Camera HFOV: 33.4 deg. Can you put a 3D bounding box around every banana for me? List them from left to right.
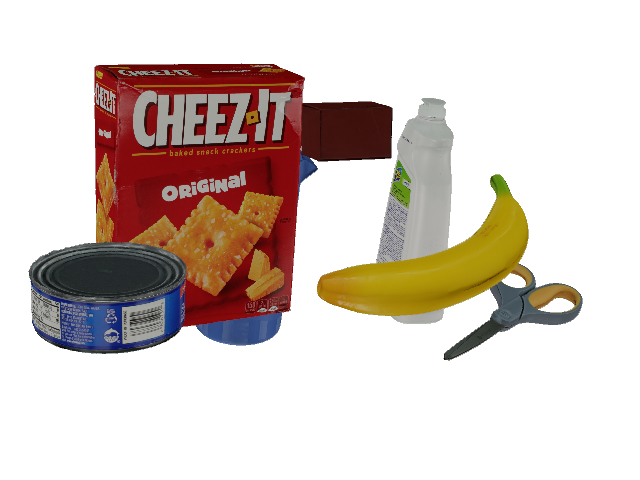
[{"bbox_3d":[0.087,0.014,0.740,0.197,0.037,0.070,-28,50,-37],"label":"banana"}]

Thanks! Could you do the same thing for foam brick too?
[{"bbox_3d":[0.025,-0.106,1.035,0.078,0.051,0.053,-4,15,-21],"label":"foam brick"}]

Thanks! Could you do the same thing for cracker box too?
[{"bbox_3d":[-0.102,-0.037,0.895,0.163,0.214,0.072,-5,20,-27],"label":"cracker box"}]

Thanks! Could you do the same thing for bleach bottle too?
[{"bbox_3d":[0.115,-0.037,1.232,0.068,0.251,0.103,-1,22,-23],"label":"bleach bottle"}]

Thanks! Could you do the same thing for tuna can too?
[{"bbox_3d":[-0.117,0.031,0.594,0.086,0.034,0.086,3,20,-1],"label":"tuna can"}]

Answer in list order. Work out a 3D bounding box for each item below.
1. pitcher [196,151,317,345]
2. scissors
[{"bbox_3d":[-0.104,-0.001,1.284,0.149,0.243,0.144,19,26,29],"label":"pitcher"},{"bbox_3d":[0.153,0.058,0.951,0.201,0.016,0.096,-10,38,-37],"label":"scissors"}]
